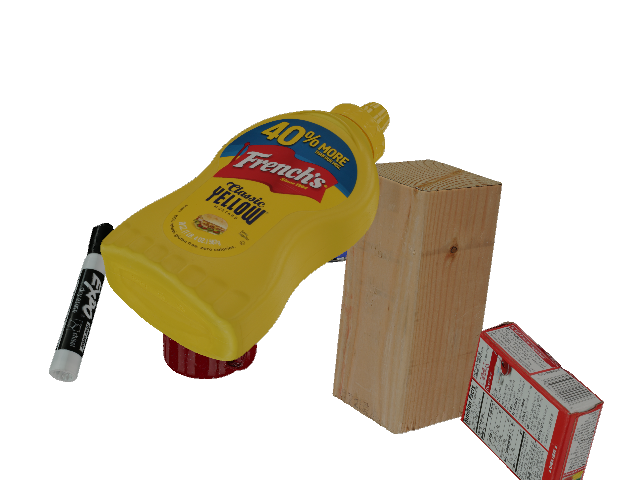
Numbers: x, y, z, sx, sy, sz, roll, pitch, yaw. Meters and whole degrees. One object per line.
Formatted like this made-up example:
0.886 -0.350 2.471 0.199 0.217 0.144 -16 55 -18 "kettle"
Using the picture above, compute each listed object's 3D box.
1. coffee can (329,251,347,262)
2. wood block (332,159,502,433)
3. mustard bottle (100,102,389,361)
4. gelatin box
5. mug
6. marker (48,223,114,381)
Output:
-0.009 -0.056 1.144 0.103 0.140 0.103 4 12 -1 "coffee can"
0.079 0.044 0.898 0.090 0.206 0.090 -7 21 -37 "wood block"
-0.023 -0.021 0.596 0.096 0.058 0.191 28 53 27 "mustard bottle"
0.127 0.104 0.652 0.030 0.073 0.089 -12 35 -27 "gelatin box"
-0.103 0.085 1.027 0.117 0.081 0.093 26 33 37 "mug"
-0.162 0.040 0.738 0.020 0.121 0.020 7 -33 4 "marker"
